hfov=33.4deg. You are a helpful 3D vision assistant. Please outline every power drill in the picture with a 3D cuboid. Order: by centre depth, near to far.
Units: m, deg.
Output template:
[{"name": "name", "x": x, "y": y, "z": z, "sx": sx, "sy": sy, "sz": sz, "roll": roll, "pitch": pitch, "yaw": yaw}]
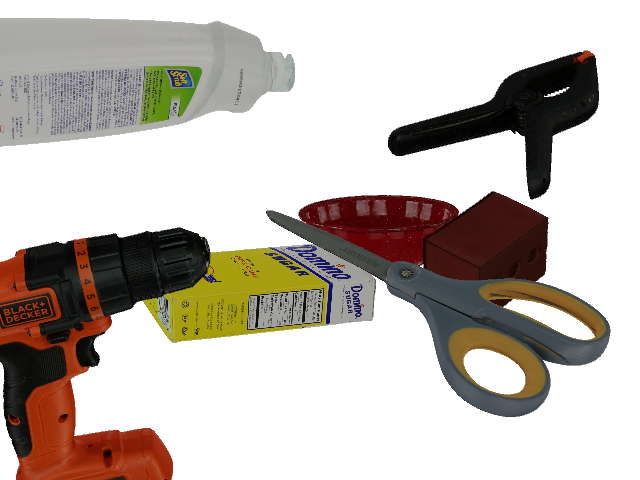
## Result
[{"name": "power drill", "x": -0.151, "y": 0.086, "z": 0.707, "sx": 0.184, "sy": 0.187, "sz": 0.057, "roll": -12, "pitch": 26, "yaw": -6}]

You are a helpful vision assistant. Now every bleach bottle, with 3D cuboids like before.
[{"name": "bleach bottle", "x": -0.144, "y": -0.119, "z": 0.805, "sx": 0.250, "sy": 0.068, "sz": 0.103, "roll": -4, "pitch": -36, "yaw": -17}]

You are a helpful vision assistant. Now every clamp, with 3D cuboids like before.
[{"name": "clamp", "x": 0.186, "y": -0.107, "z": 0.940, "sx": 0.209, "sy": 0.036, "sz": 0.165, "roll": -32, "pitch": 39, "yaw": -25}]

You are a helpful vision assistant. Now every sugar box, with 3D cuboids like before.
[{"name": "sugar box", "x": -0.052, "y": 0.040, "z": 0.889, "sx": 0.176, "sy": 0.048, "sz": 0.093, "roll": -7, "pitch": 23, "yaw": -22}]

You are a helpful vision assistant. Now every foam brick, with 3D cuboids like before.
[{"name": "foam brick", "x": 0.115, "y": 0.011, "z": 0.742, "sx": 0.078, "sy": 0.053, "sz": 0.051, "roll": -33, "pitch": 43, "yaw": -31}]

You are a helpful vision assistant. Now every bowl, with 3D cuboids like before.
[{"name": "bowl", "x": 0.059, "y": -0.004, "z": 1.077, "sx": 0.162, "sy": 0.055, "sz": 0.162, "roll": -2, "pitch": 13, "yaw": 0}]

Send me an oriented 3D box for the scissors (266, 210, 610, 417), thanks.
[{"name": "scissors", "x": 0.045, "y": 0.035, "z": 0.551, "sx": 0.202, "sy": 0.016, "sz": 0.096, "roll": 14, "pitch": 42, "yaw": 18}]
